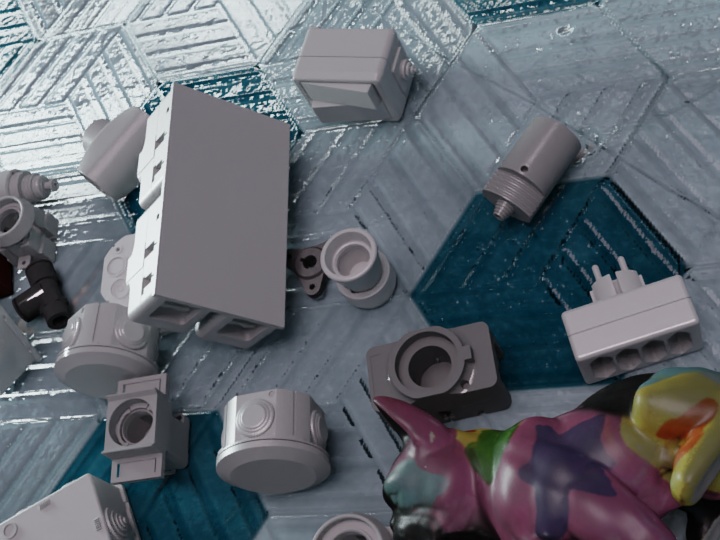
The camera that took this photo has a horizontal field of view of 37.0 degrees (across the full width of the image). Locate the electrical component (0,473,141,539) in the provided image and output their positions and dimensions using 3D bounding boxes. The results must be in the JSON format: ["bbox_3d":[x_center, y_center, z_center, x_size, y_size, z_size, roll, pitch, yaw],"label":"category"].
[{"bbox_3d":[-0.212,0.210,0.795,0.100,0.048,0.099,-30,58,4],"label":"electrical component"}]

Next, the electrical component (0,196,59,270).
[{"bbox_3d":[-0.300,-0.034,0.954,0.048,0.055,0.066,-11,60,16],"label":"electrical component"}]

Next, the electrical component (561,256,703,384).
[{"bbox_3d":[0.181,0.025,0.738,0.083,0.047,0.075,-19,58,11],"label":"electrical component"}]

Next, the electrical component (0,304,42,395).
[{"bbox_3d":[-0.327,0.051,0.895,0.100,0.099,0.048,24,62,30],"label":"electrical component"}]

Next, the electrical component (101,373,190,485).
[{"bbox_3d":[-0.159,0.123,0.811,0.042,0.063,0.081,-11,60,17],"label":"electrical component"}]

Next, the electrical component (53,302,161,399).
[{"bbox_3d":[-0.197,0.066,0.847,0.080,0.080,0.051,-10,55,17],"label":"electrical component"}]

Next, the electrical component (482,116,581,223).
[{"bbox_3d":[0.127,-0.071,0.813,0.043,0.043,0.081,30,77,31],"label":"electrical component"}]

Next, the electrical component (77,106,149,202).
[{"bbox_3d":[-0.224,-0.112,0.972,0.079,0.043,0.077,32,79,32],"label":"electrical component"}]

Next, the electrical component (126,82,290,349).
[{"bbox_3d":[-0.118,-0.040,0.847,0.060,0.105,0.186,-36,46,47],"label":"electrical component"}]

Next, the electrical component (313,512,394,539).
[{"bbox_3d":[0.000,0.194,0.715,0.078,0.057,0.058,-3,63,20],"label":"electrical component"}]

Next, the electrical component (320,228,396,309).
[{"bbox_3d":[0.000,0.000,0.818,0.045,0.055,0.045,-9,61,17],"label":"electrical component"}]

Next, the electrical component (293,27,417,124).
[{"bbox_3d":[0.000,-0.160,0.898,0.096,0.061,0.061,6,66,24],"label":"electrical component"}]

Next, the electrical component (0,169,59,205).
[{"bbox_3d":[-0.314,-0.073,0.988,0.078,0.040,0.040,-7,62,18],"label":"electrical component"}]

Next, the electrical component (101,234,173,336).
[{"bbox_3d":[-0.169,0.009,0.882,0.080,0.051,0.080,-9,61,17],"label":"electrical component"}]

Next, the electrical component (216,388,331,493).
[{"bbox_3d":[-0.061,0.123,0.764,0.080,0.080,0.051,-12,54,15],"label":"electrical component"}]

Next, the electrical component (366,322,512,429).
[{"bbox_3d":[0.054,0.075,0.757,0.089,0.055,0.050,-14,60,14],"label":"electrical component"}]
